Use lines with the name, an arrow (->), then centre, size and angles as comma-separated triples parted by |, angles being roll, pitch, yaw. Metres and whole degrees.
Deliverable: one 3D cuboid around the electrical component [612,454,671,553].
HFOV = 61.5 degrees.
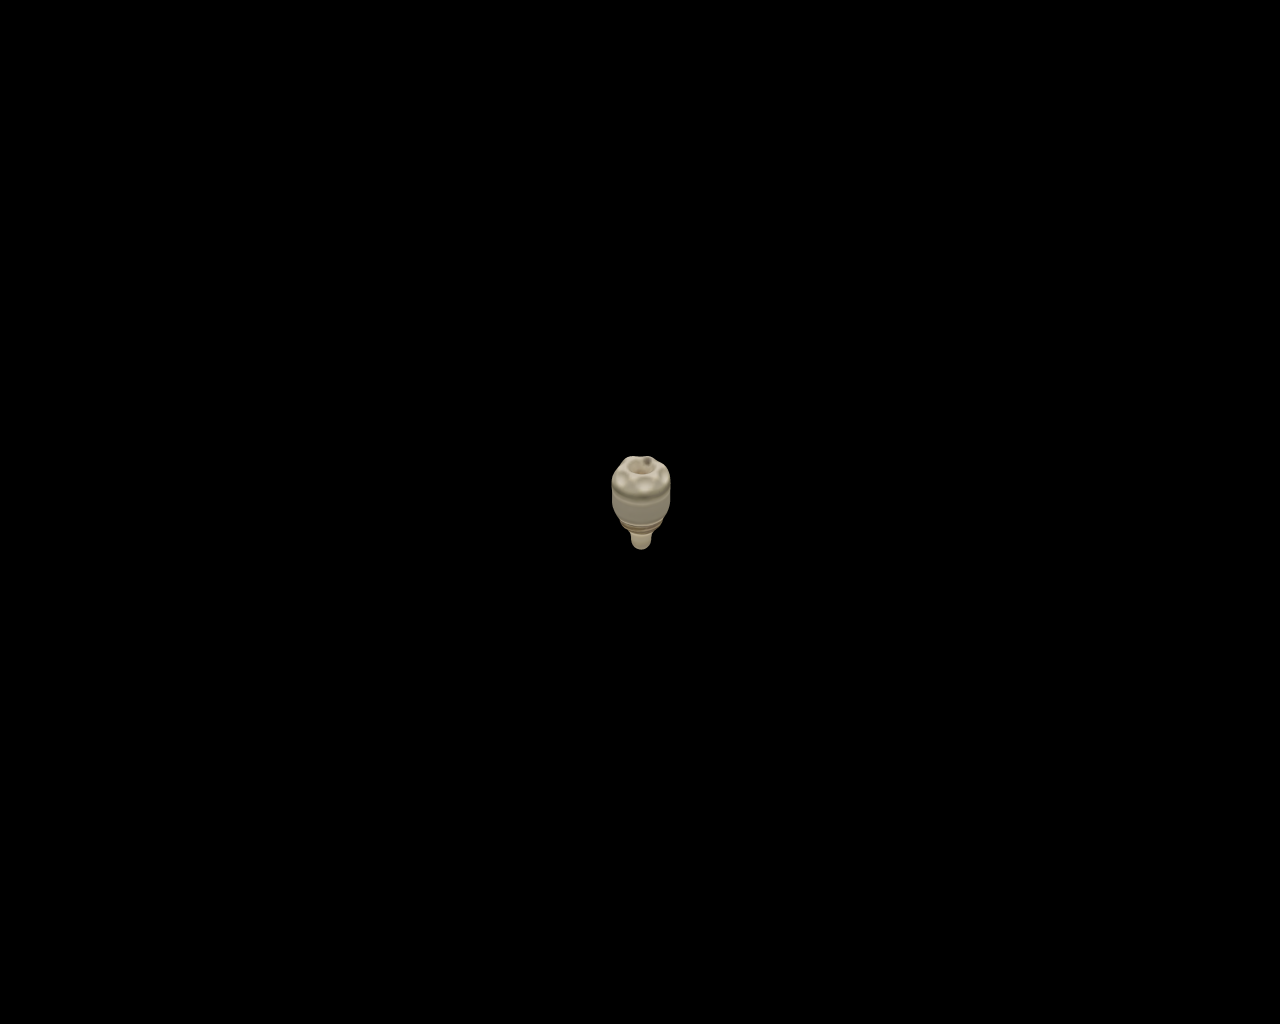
electrical component -> 0.001, -0.003, 0.650 | 0.035, 0.061, 0.035 | 0, 35, 0
